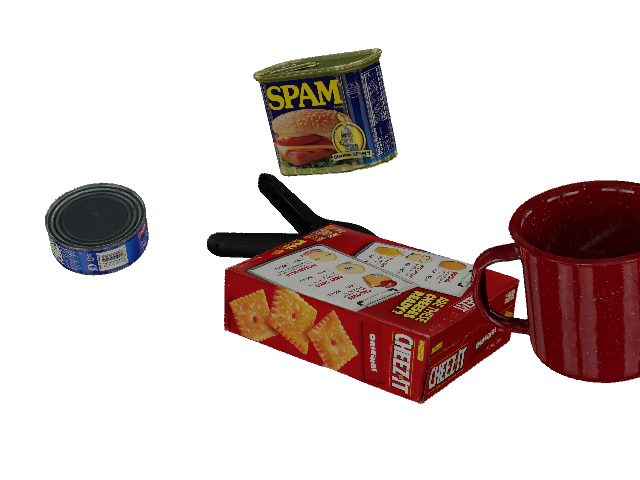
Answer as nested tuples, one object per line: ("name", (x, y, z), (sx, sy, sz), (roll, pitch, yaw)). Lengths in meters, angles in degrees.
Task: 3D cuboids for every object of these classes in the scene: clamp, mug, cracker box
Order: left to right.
("clamp", (-0.010, 0.005, 1.146), (0.210, 0.036, 0.164), (26, 36, 13))
("cracker box", (0.045, 0.059, 0.963), (0.214, 0.072, 0.163), (17, 25, 33))
("mug", (0.141, 0.025, 0.586), (0.117, 0.081, 0.093), (-6, 28, 8))

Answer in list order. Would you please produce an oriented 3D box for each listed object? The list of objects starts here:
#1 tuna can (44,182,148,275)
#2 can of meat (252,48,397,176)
("tuna can", (-0.192, -0.010, 0.922), (0.086, 0.034, 0.086), (0, 43, 0))
("can of meat", (0.005, -0.099, 0.834), (0.102, 0.084, 0.057), (-1, 21, 35))
